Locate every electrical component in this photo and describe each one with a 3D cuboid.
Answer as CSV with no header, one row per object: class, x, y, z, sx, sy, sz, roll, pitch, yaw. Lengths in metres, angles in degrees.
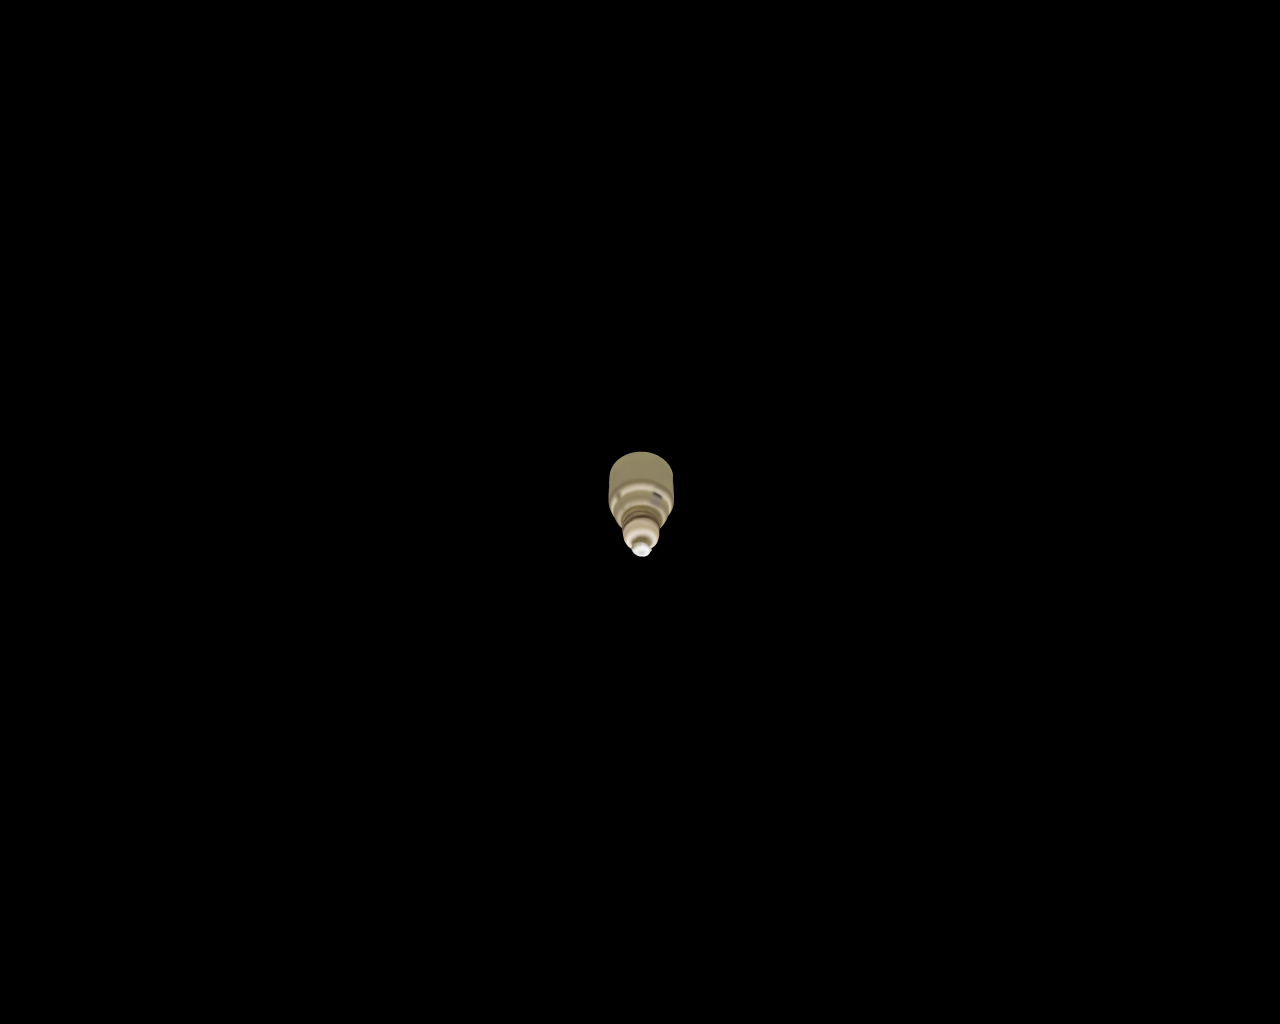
electrical component,0.001,-0.003,0.650,0.040,0.040,0.078,0,43,0
